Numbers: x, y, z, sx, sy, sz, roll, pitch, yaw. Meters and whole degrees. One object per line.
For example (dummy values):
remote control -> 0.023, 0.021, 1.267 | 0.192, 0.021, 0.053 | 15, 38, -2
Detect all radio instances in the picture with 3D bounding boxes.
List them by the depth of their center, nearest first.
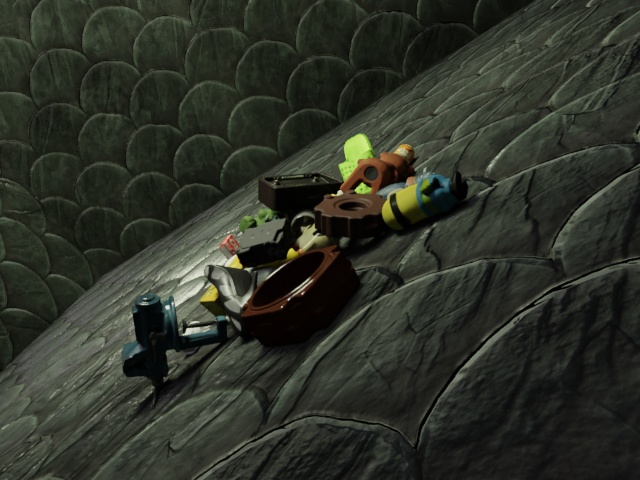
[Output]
radio -> -0.057, -0.141, 1.540 | 0.229, 0.073, 0.131 | -7, 24, -31

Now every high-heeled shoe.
high-heeled shoe -> -0.199, 0.132, 1.185 | 0.249, 0.086, 0.145 | 1, 79, 53

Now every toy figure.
toy figure -> 0.205, -0.078, 1.083 | 0.180, 0.082, 0.089 | -17, 21, 40
toy figure -> 0.202, -0.116, 1.241 | 0.155, 0.064, 0.057 | -20, -18, 29

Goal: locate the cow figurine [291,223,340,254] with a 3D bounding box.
cow figurine -> -0.003, -0.004, 1.277 | 0.127, 0.085, 0.195 | -41, 13, -3

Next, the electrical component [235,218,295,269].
electrical component -> -0.126, 0.003, 1.263 | 0.115, 0.058, 0.134 | -14, 28, 14

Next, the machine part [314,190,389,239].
machine part -> 0.075, -0.058, 1.198 | 0.179, 0.056, 0.179 | -3, 24, 1

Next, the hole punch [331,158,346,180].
hole punch -> 0.107, -0.188, 1.634 | 0.142, 0.092, 0.116 | -28, 42, 11

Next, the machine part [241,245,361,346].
machine part -> -0.040, 0.103, 1.029 | 0.201, 0.087, 0.201 | -18, 21, 47

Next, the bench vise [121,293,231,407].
bench vise -> -0.298, 0.210, 1.142 | 0.241, 0.223, 0.129 | -7, 13, -19

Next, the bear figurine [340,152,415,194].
bear figurine -> 0.156, -0.162, 1.389 | 0.132, 0.120, 0.196 | -61, -16, 21

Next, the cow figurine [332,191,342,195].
cow figurine -> 0.045, -0.080, 1.446 | 0.098, 0.068, 0.167 | -44, 16, -11

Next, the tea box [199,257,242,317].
tea box -> -0.212, 0.111, 1.349 | 0.098, 0.068, 0.169 | -14, 34, 53

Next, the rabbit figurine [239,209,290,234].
rabbit figurine -> -0.132, -0.061, 1.646 | 0.170, 0.121, 0.159 | -48, -18, 25

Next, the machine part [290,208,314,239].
machine part -> -0.046, -0.054, 1.525 | 0.079, 0.079, 0.243 | -33, 16, 6

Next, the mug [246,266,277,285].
mug -> -0.134, 0.100, 1.270 | 0.107, 0.080, 0.109 | -14, -4, 37

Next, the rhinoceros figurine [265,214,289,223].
rhinoceros figurine -> -0.120, -0.009, 1.449 | 0.073, 0.112, 0.190 | -7, 24, 3
